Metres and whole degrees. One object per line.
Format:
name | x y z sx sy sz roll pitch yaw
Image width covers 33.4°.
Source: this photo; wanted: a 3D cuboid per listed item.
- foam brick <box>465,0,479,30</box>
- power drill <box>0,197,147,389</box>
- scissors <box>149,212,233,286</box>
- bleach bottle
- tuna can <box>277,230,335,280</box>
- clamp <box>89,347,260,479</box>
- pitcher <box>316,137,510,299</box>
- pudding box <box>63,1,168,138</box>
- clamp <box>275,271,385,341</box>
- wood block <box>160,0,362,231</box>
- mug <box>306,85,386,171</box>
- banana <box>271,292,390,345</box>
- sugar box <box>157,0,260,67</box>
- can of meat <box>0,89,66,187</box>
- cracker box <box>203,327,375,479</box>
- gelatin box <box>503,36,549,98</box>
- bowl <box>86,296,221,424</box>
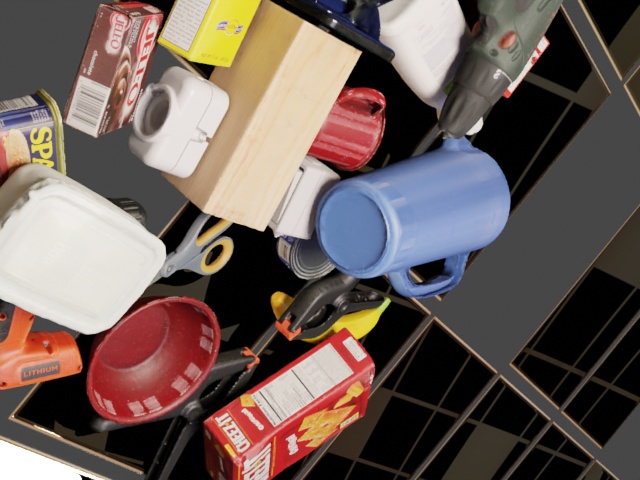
foam brick | 0.203 -0.272 1.226 0.051 0.053 0.078 -35 138 -18
power drill | -0.261 0.046 1.038 0.184 0.057 0.188 -8 121 -37
scissors | -0.153 0.035 1.124 0.201 0.016 0.096 -47 149 -25
bleach bottle | 0.132 -0.198 1.209 0.102 0.068 0.250 -46 141 -7
tuna can | -0.008 0.002 1.247 0.086 0.034 0.086 -23 132 -29
clamp | -0.158 0.206 1.259 0.209 0.036 0.164 -33 136 -20
pitcher | 0.105 -0.021 1.209 0.242 0.149 0.145 -17 156 -52
pudding box | -0.180 -0.154 0.945 0.114 0.039 0.090 -66 175 18
clamp | 0.021 0.059 1.266 0.171 0.039 0.120 -27 134 -38
wood block | -0.060 -0.126 1.066 0.090 0.091 0.206 18 105 -46
mug | 0.016 -0.130 1.121 0.081 0.117 0.093 12 66 -40
banana | 0.006 0.099 1.333 0.197 0.037 0.069 4 99 -44
sugar box | -0.078 -0.248 0.973 0.176 0.048 0.093 -61 167 15
can of meat | -0.274 -0.074 0.939 0.083 0.058 0.102 -17 129 -30
cracker box | -0.037 0.221 1.316 0.213 0.072 0.164 -32 156 -21
gelatin box | 0.230 -0.230 1.298 0.089 0.030 0.073 -53 138 2
bowl | -0.189 0.118 1.153 0.161 0.055 0.162 -23 131 -28
